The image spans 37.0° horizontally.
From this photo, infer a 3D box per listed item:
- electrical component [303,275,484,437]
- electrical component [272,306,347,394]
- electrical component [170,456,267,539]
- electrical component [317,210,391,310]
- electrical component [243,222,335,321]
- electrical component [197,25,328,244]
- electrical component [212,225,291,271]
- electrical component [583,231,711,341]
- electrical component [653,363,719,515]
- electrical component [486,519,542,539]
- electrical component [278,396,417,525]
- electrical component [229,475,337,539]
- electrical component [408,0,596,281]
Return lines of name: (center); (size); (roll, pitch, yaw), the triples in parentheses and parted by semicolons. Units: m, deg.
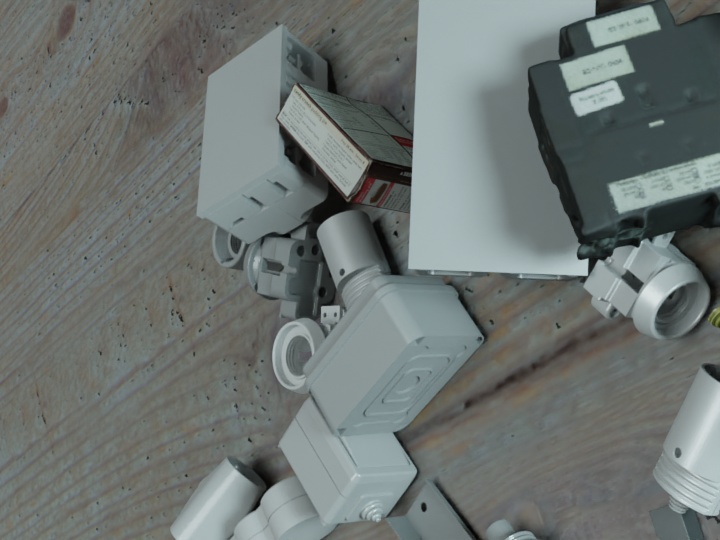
electrical component: (0.021, 0.060, 0.758); (0.113, 0.078, 0.057); (-52, 53, 31)
electrical component: (-0.030, 0.066, 0.830); (0.058, 0.057, 0.078); (-4, 82, 48)
electrical component: (-0.122, 0.198, 0.922); (0.077, 0.043, 0.079); (-51, 11, 0)
electrical component: (0.000, 0.000, 0.814); (0.043, 0.043, 0.081); (-43, 56, 37)
electrical component: (-0.057, -0.001, 0.869); (0.057, 0.058, 0.078); (10, 93, 45)
electrical component: (-0.074, -0.106, 0.861); (0.089, 0.062, 0.150); (-27, 47, 32)
electrical component: (-0.094, -0.025, 0.920); (0.055, 0.047, 0.055); (-7, 80, 48)
electrical component: (0.168, 0.009, 0.623); (0.055, 0.048, 0.066); (50, 122, 48)
electrical component: (0.190, 0.097, 0.589); (0.043, 0.043, 0.081); (37, 113, 44)
electrical component: (0.102, 0.185, 0.679); (0.048, 0.048, 0.062); (-63, 39, 23)
electrical component: (-0.005, 0.140, 0.790); (0.061, 0.062, 0.096); (-58, 48, 26)
electrical component: (-0.064, 0.230, 0.853); (0.138, 0.052, 0.073); (-51, 51, 32)
electrical component: (0.088, -0.089, 0.671); (0.105, 0.060, 0.186); (2, 86, 5)
